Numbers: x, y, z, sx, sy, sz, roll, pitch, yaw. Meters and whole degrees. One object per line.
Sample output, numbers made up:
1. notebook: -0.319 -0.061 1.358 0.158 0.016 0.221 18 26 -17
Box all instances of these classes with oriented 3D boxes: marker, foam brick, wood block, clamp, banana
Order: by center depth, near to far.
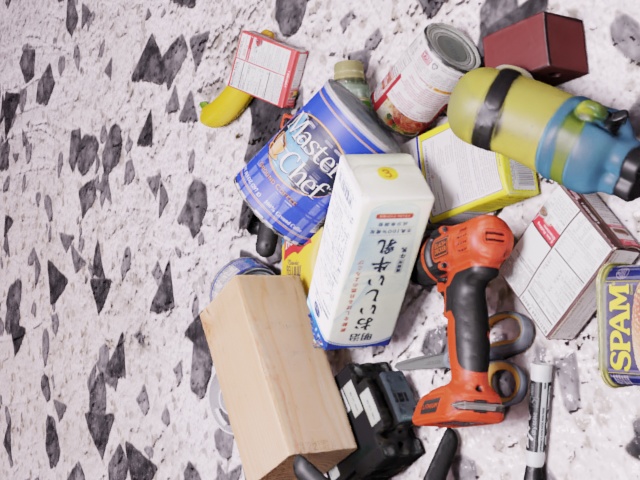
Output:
1. foam brick: 0.192 -0.166 0.959 0.078 0.052 0.051 -15 76 54
2. marker: 0.196 0.172 0.963 0.020 0.020 0.121 7 94 54
3. clamp: 0.061 0.286 1.015 0.036 0.164 0.210 93 173 -66
4. wood block: -0.047 0.149 1.143 0.091 0.090 0.206 -48 52 43
5. clamp: -0.053 -0.063 1.286 0.120 0.039 0.171 -119 41 -62
6. banana: -0.114 -0.198 1.402 0.198 0.037 0.069 -36 61 48

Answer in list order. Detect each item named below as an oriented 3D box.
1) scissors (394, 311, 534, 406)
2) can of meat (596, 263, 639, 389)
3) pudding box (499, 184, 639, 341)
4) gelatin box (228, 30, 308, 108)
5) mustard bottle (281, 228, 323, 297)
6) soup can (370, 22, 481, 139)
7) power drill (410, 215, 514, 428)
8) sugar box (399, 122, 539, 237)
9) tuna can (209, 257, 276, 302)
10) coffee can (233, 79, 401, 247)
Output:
1. scissors: 0.139 0.133 1.043 0.202 0.016 0.096 -39 52 48
2. can of meat: 0.269 0.067 0.836 0.084 0.057 0.102 -4 85 51
3. pudding box: 0.215 0.019 0.929 0.090 0.039 0.114 60 135 38
4. gelatin box: -0.065 -0.211 1.315 0.089 0.030 0.073 25 110 27
5. mustard bottle: -0.008 0.001 1.225 0.096 0.058 0.191 -1 87 60
6. soup can: 0.105 -0.159 1.068 0.102 0.068 0.068 -49 50 40
7. power drill: 0.122 0.079 0.996 0.185 0.057 0.187 143 130 -71
8. sugar box: 0.132 -0.065 1.046 0.177 0.048 0.093 -23 70 55
9. tuna can: -0.091 0.066 1.313 0.034 0.085 0.086 34 115 48
10. coffee can: -0.003 -0.078 1.078 0.140 0.102 0.103 -44 50 15
